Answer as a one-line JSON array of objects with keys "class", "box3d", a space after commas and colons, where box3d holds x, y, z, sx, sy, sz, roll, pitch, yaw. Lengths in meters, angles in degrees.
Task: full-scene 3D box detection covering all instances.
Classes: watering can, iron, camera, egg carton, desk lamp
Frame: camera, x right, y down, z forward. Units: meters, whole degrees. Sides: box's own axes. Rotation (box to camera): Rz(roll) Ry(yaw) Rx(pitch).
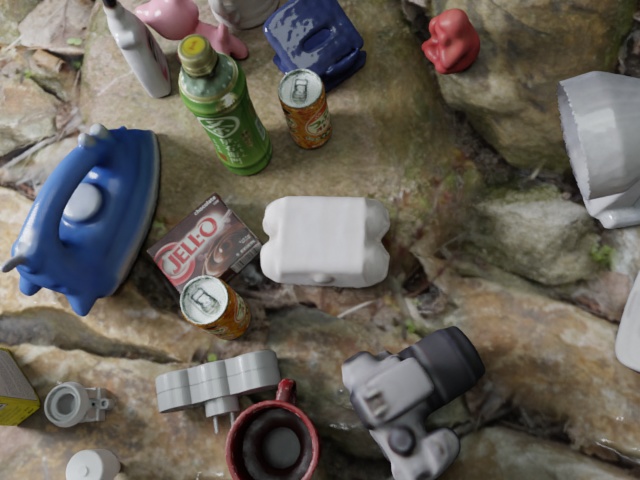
[{"class": "watering can", "box3d": [-0.120, -0.383, 0.741, 0.101, 0.194, 0.173, -14, 71, 2]}, {"class": "iron", "box3d": [-0.278, -0.050, 0.678, 0.118, 0.141, 0.258, 17, 74, 12]}, {"class": "camera", "box3d": [0.107, 0.159, 0.585, 0.137, 0.101, 0.143, -30, 71, -4]}, {"class": "egg carton", "box3d": [0.006, 0.002, 0.666, 0.150, 0.069, 0.107, 0, 72, 7]}, {"class": "desk lamp", "box3d": [0.332, -0.097, 0.584, 0.203, 0.214, 0.118, -9, 71, 4]}]

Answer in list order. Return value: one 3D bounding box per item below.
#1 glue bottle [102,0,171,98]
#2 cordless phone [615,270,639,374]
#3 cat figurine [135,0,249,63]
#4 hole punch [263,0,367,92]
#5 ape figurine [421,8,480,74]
[{"class": "glue bottle", "box3d": [-0.238, -0.257, 0.725, 0.037, 0.173, 0.078, -19, 70, 1]}, {"class": "cordless phone", "box3d": [0.367, 0.062, 0.542, 0.094, 0.185, 0.148, 21, 75, 13]}, {"class": "cat figurine", "box3d": [-0.170, -0.282, 0.754, 0.127, 0.118, 0.067, 23, 76, 14]}, {"class": "hole punch", "box3d": [-0.004, -0.255, 0.740, 0.109, 0.091, 0.101, -38, 71, -6]}, {"class": "ape figurine", "box3d": [0.165, -0.256, 0.720, 0.076, 0.092, 0.078, 10, 73, 10]}]
